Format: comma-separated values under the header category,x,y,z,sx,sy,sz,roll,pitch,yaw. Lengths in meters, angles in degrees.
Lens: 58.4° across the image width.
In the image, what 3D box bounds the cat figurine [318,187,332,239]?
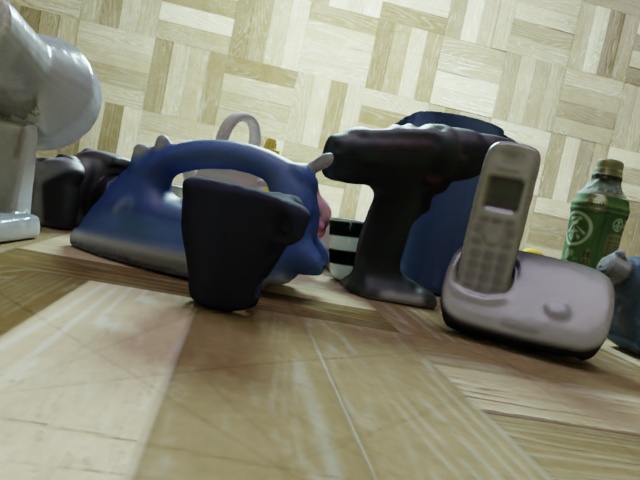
category,x,y,z,sx,sy,sz,roll,pitch,yaw
cat figurine,-0.037,-0.022,0.731,0.128,0.118,0.067,9,5,-36

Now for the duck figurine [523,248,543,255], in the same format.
category,x,y,z,sx,sy,sz,roll,pitch,yaw
duck figurine,0.354,0.056,0.981,0.077,0.086,0.104,11,4,-8

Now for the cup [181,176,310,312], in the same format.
category,x,y,z,sx,sy,sz,roll,pitch,yaw
cup,-0.055,0.008,0.425,0.117,0.095,0.092,15,6,44

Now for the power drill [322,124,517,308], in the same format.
category,x,y,z,sx,sy,sz,roll,pitch,yaw
power drill,0.106,-0.034,0.654,0.230,0.208,0.075,11,4,-13

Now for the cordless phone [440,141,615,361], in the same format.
category,x,y,z,sx,sy,sz,roll,pitch,yaw
cordless phone,0.198,0.006,0.525,0.147,0.185,0.094,13,4,17

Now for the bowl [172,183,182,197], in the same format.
category,x,y,z,sx,sy,sz,roll,pitch,yaw
bowl,-0.283,-0.063,0.899,0.167,0.075,0.167,12,4,-1

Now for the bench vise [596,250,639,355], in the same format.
category,x,y,z,sx,sy,sz,roll,pitch,yaw
bench vise,0.411,0.026,0.612,0.208,0.220,0.121,9,5,-27

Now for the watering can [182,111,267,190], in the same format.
category,x,y,z,sx,sy,sz,roll,pitch,yaw
watering can,-0.134,-0.087,0.813,0.172,0.194,0.101,12,4,6

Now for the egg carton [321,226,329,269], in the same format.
category,x,y,z,sx,sy,sz,roll,pitch,yaw
egg carton,0.008,0.003,0.850,0.149,0.069,0.108,14,5,36

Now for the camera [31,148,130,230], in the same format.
category,x,y,z,sx,sy,sz,roll,pitch,yaw
camera,-0.269,-0.060,0.716,0.136,0.101,0.143,13,4,22

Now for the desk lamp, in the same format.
category,x,y,z,sx,sy,sz,roll,pitch,yaw
desk lamp,-0.303,-0.113,0.549,0.118,0.213,0.203,11,4,-4

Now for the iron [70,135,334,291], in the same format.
category,x,y,z,sx,sy,sz,roll,pitch,yaw
iron,-0.112,-0.038,0.563,0.258,0.141,0.119,12,4,2
